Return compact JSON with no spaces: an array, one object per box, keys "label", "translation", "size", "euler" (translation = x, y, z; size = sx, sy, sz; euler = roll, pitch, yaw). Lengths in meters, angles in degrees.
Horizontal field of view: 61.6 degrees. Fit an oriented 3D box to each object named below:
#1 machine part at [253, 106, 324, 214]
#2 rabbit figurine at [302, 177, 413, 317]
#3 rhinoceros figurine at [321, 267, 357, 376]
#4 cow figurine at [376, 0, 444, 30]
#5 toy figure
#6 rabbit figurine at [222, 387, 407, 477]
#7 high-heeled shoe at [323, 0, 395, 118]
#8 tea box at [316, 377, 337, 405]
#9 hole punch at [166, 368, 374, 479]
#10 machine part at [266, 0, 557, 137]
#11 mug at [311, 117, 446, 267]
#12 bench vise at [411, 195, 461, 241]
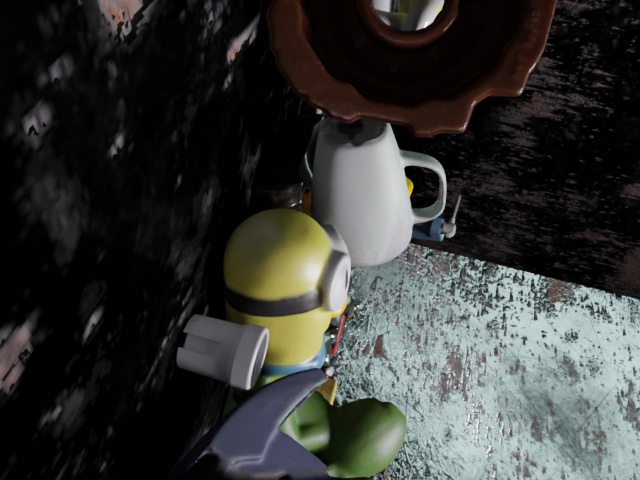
[{"label":"machine part","translation":[-0.020,-0.060,0.453],"size":[0.139,0.039,0.084],"euler":[-70,177,-55]},{"label":"rabbit figurine","translation":[-0.001,-0.002,0.555],"size":[0.173,0.122,0.162],"euler":[-39,153,-57]},{"label":"rhinoceros figurine","translation":[0.007,0.087,0.680],"size":[0.112,0.073,0.190],"euler":[-29,133,-84]},{"label":"cow figurine","translation":[0.063,-0.142,0.406],"size":[0.068,0.167,0.098],"euler":[-76,176,-67]},{"label":"toy figure","translation":[-0.034,0.060,0.393],"size":[0.082,0.089,0.180],"euler":[55,-41,37]},{"label":"rabbit figurine","translation":[-0.006,0.183,0.509],"size":[0.121,0.170,0.159],"euler":[87,17,-69]},{"label":"high-heeled shoe","translation":[0.017,-0.197,0.496],"size":[0.248,0.145,0.086],"euler":[-48,-173,17]},{"label":"tea box","translation":[-0.036,0.212,0.665],"size":[0.169,0.098,0.068],"euler":[21,82,-82]},{"label":"hole punch","translation":[-0.045,0.144,0.333],"size":[0.142,0.115,0.092],"euler":[-51,-134,33]},{"label":"machine part","translation":[0.055,-0.150,0.330],"size":[0.056,0.179,0.179],"euler":[-63,166,-76]},{"label":"mug","translation":[0.041,-0.042,0.411],"size":[0.107,0.110,0.081],"euler":[78,15,-44]},{"label":"bench vise","translation":[0.115,-0.034,0.927],"size":[0.223,0.241,0.129],"euler":[53,53,-62]}]
